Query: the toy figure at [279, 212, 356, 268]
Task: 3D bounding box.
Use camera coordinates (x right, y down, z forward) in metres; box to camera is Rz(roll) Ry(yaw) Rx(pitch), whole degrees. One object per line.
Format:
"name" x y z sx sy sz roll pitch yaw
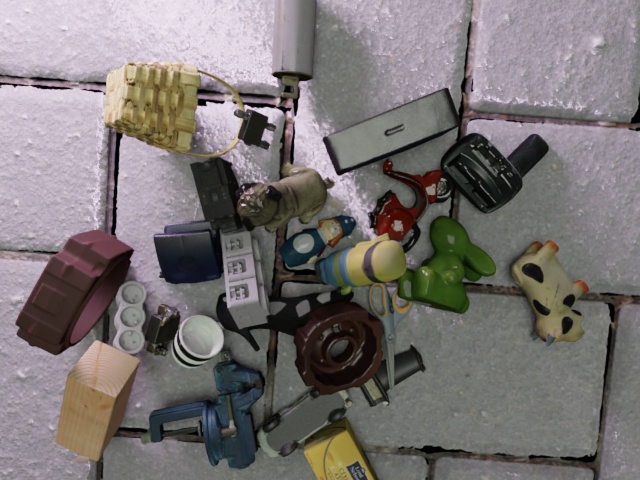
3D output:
"toy figure" -0.001 -0.002 1.013 0.154 0.058 0.064 -30 104 1

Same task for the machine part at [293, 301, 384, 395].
"machine part" 0.034 0.197 0.989 0.179 0.056 0.179 -9 112 -22

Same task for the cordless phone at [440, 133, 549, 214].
"cordless phone" 0.333 -0.155 1.000 0.184 0.089 0.146 -44 92 -8

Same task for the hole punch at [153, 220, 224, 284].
"hole punch" -0.243 0.026 1.001 0.142 0.092 0.115 -7 98 -3

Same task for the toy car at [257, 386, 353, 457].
"toy car" -0.030 0.344 1.042 0.202 0.056 0.073 -36 88 1

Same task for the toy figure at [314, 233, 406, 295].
"toy figure" 0.072 0.050 0.971 0.180 0.089 0.082 -11 113 30

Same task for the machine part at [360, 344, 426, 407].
"machine part" 0.139 0.262 1.044 0.139 0.039 0.084 -34 85 4

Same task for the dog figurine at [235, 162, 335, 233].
"dog figurine" -0.054 -0.075 0.940 0.172 0.190 0.121 -33 94 1

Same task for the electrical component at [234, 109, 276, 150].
"electrical component" -0.124 -0.204 0.988 0.094 0.021 0.063 16 96 -45

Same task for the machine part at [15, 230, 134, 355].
"machine part" -0.423 0.088 0.948 0.087 0.201 0.201 30 94 -6

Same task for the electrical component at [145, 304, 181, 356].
"electrical component" -0.294 0.172 1.012 0.045 0.078 0.102 20 90 23

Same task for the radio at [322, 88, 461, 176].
"radio" 0.122 -0.187 0.960 0.230 0.131 0.073 -20 94 2

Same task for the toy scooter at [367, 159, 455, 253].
"toy scooter" 0.149 -0.072 0.996 0.135 0.075 0.184 36 91 -6

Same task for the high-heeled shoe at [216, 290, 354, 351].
"high-heeled shoe" -0.070 0.118 1.034 0.249 0.086 0.145 -24 54 -20

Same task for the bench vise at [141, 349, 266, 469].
"bench vise" -0.219 0.326 1.011 0.241 0.129 0.223 -11 93 -4

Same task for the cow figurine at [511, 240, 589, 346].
"cow figurine" 0.430 0.111 1.008 0.127 0.085 0.195 -37 96 -3

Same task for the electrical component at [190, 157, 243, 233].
"electrical component" -0.179 -0.079 0.977 0.058 0.115 0.134 -15 95 5

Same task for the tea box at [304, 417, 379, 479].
"tea box" 0.048 0.447 1.043 0.098 0.068 0.169 -29 93 3

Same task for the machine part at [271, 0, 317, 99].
"machine part" -0.046 -0.379 0.972 0.079 0.079 0.243 2 94 0

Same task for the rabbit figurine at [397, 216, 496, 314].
"rabbit figurine" 0.240 0.041 0.990 0.159 0.121 0.170 15 80 -5
